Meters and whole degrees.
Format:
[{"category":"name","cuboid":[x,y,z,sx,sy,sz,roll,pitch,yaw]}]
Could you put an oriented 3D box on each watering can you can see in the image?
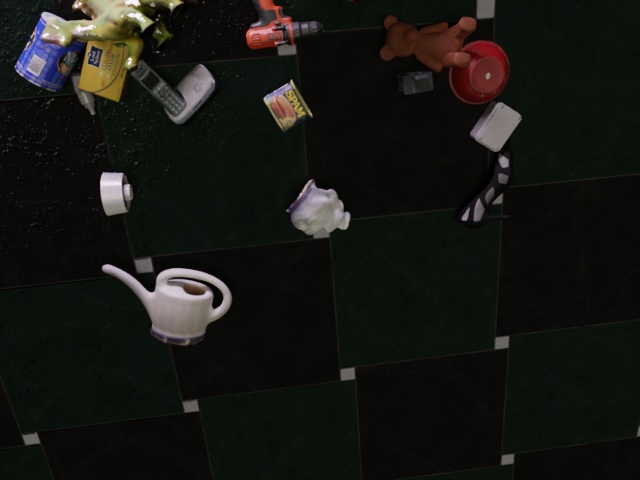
[{"category":"watering can","cuboid":[-0.421,0.173,1.413,0.347,0.106,0.221,9,111,-10]}]

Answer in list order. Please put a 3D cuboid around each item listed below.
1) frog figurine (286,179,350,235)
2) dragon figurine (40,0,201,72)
[{"category":"frog figurine","cuboid":[0.004,-0.068,1.360,0.159,0.122,0.138,37,85,-6]},{"category":"dragon figurine","cuboid":[-0.417,-0.524,1.120,0.243,0.120,0.417,38,65,3]}]
